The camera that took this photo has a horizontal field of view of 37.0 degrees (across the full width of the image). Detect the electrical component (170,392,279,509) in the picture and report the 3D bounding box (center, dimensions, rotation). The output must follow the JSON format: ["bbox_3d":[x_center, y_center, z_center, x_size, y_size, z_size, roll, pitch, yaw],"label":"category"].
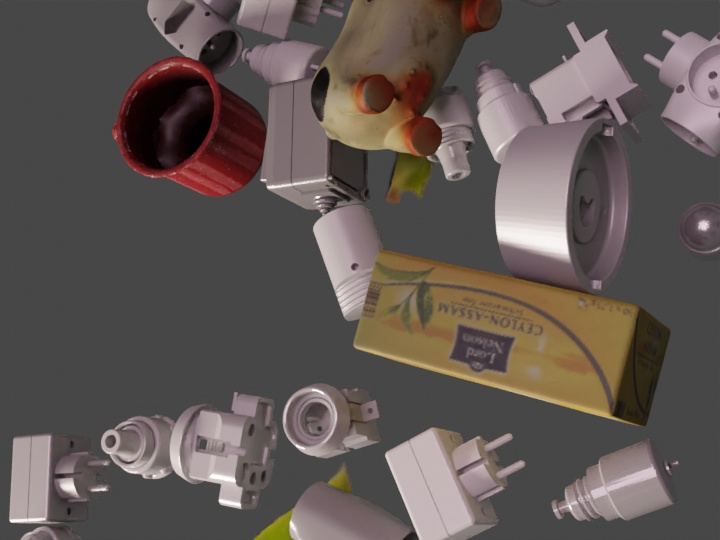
[{"bbox_3d":[-0.097,0.126,0.767,0.057,0.058,0.078,5,80,25],"label":"electrical component"}]

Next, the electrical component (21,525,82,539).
[{"bbox_3d":[-0.241,0.212,0.816,0.035,0.061,0.035,-7,75,26],"label":"electrical component"}]

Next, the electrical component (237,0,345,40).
[{"bbox_3d":[-0.048,-0.208,0.820,0.065,0.077,0.047,-87,16,-54],"label":"electrical component"}]

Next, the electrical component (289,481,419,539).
[{"bbox_3d":[-0.010,0.192,0.713,0.077,0.044,0.079,21,88,29],"label":"electrical component"}]

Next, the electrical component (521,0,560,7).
[{"bbox_3d":[0.120,-0.211,0.738,0.045,0.055,0.045,-7,75,25],"label":"electrical component"}]

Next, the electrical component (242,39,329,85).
[{"bbox_3d":[-0.057,-0.156,0.822,0.078,0.040,0.040,19,87,29],"label":"electrical component"}]

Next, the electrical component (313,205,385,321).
[{"bbox_3d":[0.000,0.000,0.755,0.043,0.043,0.081,-28,67,19],"label":"electrical component"}]

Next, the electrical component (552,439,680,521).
[{"bbox_3d":[0.154,0.131,0.647,0.078,0.040,0.040,-26,68,20],"label":"electrical component"}]

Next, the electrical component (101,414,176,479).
[{"bbox_3d":[-0.165,0.129,0.797,0.048,0.062,0.048,-7,75,25],"label":"electrical component"}]

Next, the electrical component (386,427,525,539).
[{"bbox_3d":[0.068,0.131,0.687,0.077,0.047,0.065,-31,66,17],"label":"electrical component"}]

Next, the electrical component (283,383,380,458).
[{"bbox_3d":[-0.021,0.103,0.734,0.066,0.055,0.048,-21,69,21],"label":"electrical component"}]

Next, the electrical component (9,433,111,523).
[{"bbox_3d":[-0.223,0.160,0.827,0.077,0.047,0.065,-9,74,25],"label":"electrical component"}]

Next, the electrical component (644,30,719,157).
[{"bbox_3d":[0.216,-0.124,0.675,0.079,0.044,0.077,41,98,29],"label":"electrical component"}]

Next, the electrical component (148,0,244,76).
[{"bbox_3d":[-0.121,-0.210,0.866,0.079,0.043,0.077,-48,62,9],"label":"electrical component"}]

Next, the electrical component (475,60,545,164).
[{"bbox_3d":[0.099,-0.108,0.733,0.040,0.040,0.078,-29,66,18],"label":"electrical component"}]

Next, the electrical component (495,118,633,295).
[{"bbox_3d":[0.122,-0.040,0.669,0.060,0.108,0.108,5,80,34],"label":"electrical component"}]

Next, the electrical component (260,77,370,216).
[{"bbox_3d":[-0.033,-0.085,0.781,0.061,0.062,0.096,-6,75,27],"label":"electrical component"}]

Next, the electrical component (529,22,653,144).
[{"bbox_3d":[0.150,-0.116,0.708,0.064,0.042,0.081,-30,66,19],"label":"electrical component"}]

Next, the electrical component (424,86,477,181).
[{"bbox_3d":[0.060,-0.093,0.747,0.043,0.043,0.062,-22,70,21],"label":"electrical component"}]
